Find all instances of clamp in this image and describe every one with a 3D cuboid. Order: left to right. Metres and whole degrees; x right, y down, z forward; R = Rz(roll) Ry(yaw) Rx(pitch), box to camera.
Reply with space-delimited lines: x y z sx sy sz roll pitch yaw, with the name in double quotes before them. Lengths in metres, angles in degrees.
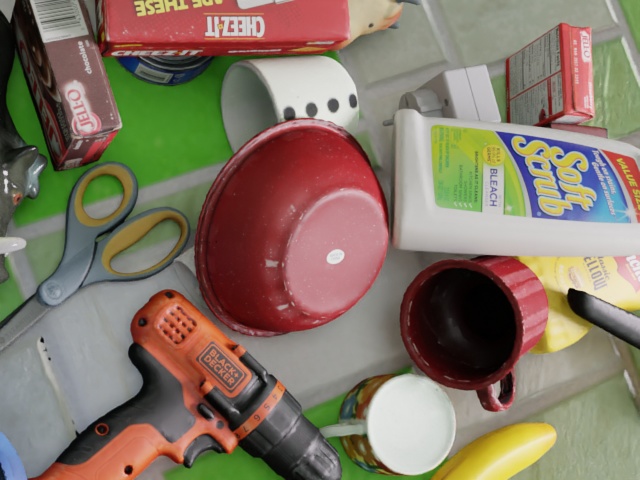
"clamp" 0.293 0.069 0.846 0.164 0.036 0.210 -40 115 -14

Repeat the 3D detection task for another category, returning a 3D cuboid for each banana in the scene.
"banana" 0.103 0.200 0.790 0.069 0.037 0.197 49 69 -26

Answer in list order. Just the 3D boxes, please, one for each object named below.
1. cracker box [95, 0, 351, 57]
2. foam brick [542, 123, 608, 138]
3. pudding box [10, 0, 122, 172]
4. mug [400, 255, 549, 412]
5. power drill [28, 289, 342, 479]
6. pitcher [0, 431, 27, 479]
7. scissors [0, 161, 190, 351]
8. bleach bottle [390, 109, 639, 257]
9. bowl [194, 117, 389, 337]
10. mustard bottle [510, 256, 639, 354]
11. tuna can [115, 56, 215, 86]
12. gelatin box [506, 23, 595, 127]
"cracker box" -0.072 -0.233 0.713 0.164 0.072 0.214 -4 91 -16
"foam brick" 0.184 -0.056 0.842 0.051 0.078 0.053 4 79 -21
"pudding box" -0.172 -0.111 0.713 0.039 0.090 0.113 -14 85 -24
"mug" 0.120 0.066 0.774 0.081 0.093 0.117 -14 87 -60
"power drill" -0.097 0.154 0.712 0.184 0.057 0.187 44 66 -4
"pitcher" -0.248 0.147 0.614 0.149 0.145 0.243 0 77 -24
"scissors" -0.184 0.015 0.725 0.201 0.016 0.096 -26 89 -23
"bleach bottle" 0.177 -0.038 0.761 0.251 0.068 0.102 2 68 1
"bowl" -0.005 0.001 0.730 0.161 0.055 0.162 -17 119 -35
"mustard bottle" 0.232 0.015 0.857 0.191 0.058 0.096 -21 88 -23
"tuna can" -0.111 -0.158 0.774 0.086 0.034 0.086 4 79 -20
"gelatin box" 0.182 -0.122 0.846 0.030 0.089 0.073 4 78 -20
